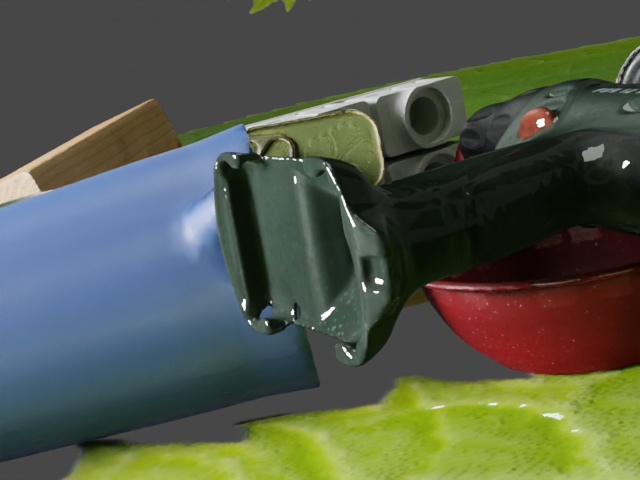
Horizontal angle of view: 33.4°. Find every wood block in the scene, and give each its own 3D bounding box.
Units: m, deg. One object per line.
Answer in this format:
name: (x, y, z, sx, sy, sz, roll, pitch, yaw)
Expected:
wood block: (-0.204, -0.042, 0.930, 0.091, 0.090, 0.205, -20, 15, 29)

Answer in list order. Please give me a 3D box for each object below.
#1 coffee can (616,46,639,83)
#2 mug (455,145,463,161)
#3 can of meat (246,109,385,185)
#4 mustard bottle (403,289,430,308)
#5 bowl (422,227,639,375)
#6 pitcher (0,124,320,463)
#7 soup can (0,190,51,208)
coffee can: (0.328, -0.137, 0.924, 0.103, 0.103, 0.140, -4, 14, 36)
mug: (0.140, -0.041, 0.724, 0.082, 0.093, 0.117, -6, 37, 51)
can of meat: (-0.005, -0.058, 0.746, 0.102, 0.057, 0.084, -10, 7, 6)
mustard bottle: (0.090, -0.001, 0.632, 0.191, 0.058, 0.096, -14, 12, -6)
bowl: (0.121, 0.021, 0.499, 0.162, 0.055, 0.162, -12, 11, 2)
pitcher: (-0.127, 0.043, 0.526, 0.243, 0.149, 0.145, -16, 27, -2)
soup can: (-0.171, 0.022, 0.689, 0.068, 0.102, 0.068, -12, 12, 2)
